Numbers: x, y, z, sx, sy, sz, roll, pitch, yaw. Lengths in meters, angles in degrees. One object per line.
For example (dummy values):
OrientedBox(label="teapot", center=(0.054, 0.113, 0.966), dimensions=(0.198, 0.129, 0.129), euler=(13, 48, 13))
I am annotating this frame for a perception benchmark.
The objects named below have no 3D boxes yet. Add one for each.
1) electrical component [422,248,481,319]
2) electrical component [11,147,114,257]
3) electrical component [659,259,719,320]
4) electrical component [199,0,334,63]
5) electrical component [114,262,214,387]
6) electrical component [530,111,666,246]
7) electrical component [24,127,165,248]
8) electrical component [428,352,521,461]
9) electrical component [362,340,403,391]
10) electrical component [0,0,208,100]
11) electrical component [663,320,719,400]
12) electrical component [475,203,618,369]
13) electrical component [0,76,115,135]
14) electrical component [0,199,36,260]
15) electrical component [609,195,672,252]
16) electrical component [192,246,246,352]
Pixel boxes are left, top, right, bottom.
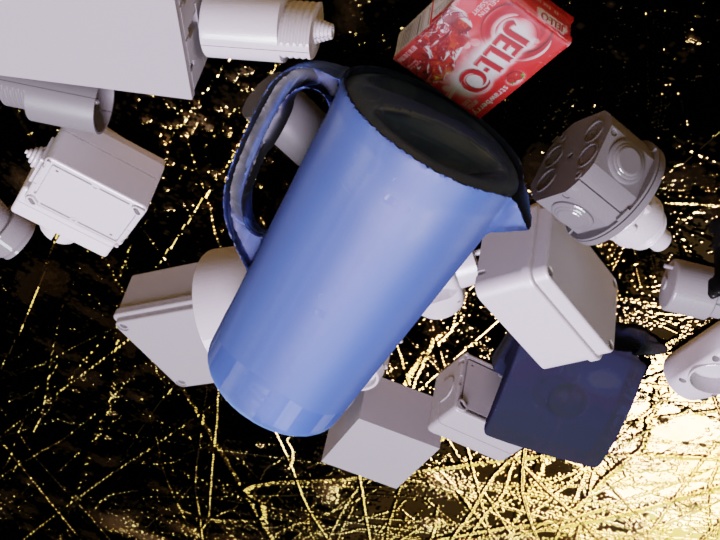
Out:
OrientedBox(label="electrical component", center=(0.070, -0.002, 0.834), dimensions=(0.079, 0.043, 0.077), euler=(-17, 149, 9))
OrientedBox(label="electrical component", center=(-0.237, -0.046, 0.874), dimensions=(0.083, 0.047, 0.076), euler=(28, 141, -18))
OrientedBox(label="electrical component", center=(0.262, 0.018, 0.805), dimensions=(0.078, 0.040, 0.040), euler=(14, 143, 0))
OrientedBox(label="electrical component", center=(-0.057, -0.154, 0.682), dimensions=(0.081, 0.043, 0.043), euler=(6, 142, 10))
OrientedBox(label="electrical component", center=(-0.141, 0.048, 0.957), dimensions=(0.109, 0.056, 0.108), euler=(-10, 137, 28))
OrientedBox(label="electrical component", center=(0.156, -0.061, 0.707), dimensions=(0.051, 0.080, 0.080), euler=(36, 138, -18))
OrientedBox(label="electrical component", center=(-0.206, -0.074, 0.817), dimensions=(0.096, 0.061, 0.062), euler=(28, 141, -18))
OrientedBox(label="electrical component", center=(0.115, 0.129, 0.975), dimensions=(0.096, 0.061, 0.061), euler=(25, 141, -15))
OrientedBox(label="electrical component", center=(-0.004, 0.068, 0.939), dimensions=(0.078, 0.057, 0.058), euler=(-9, 137, 27))
OrientedBox(label="electrical component", center=(-0.175, -0.170, 0.683), dimensions=(0.150, 0.061, 0.089), euler=(8, 143, 7))
OrientedBox(label="electrical component", center=(0.301, 0.077, 0.866), dimensions=(0.079, 0.044, 0.077), euler=(24, 141, -13))
OrientedBox(label="electrical component", center=(0.142, 0.013, 0.804), dimensions=(0.057, 0.078, 0.113), euler=(-17, 133, 34))
OrientedBox(label="electrical component", center=(-0.222, -0.126, 0.770), dimensions=(0.081, 0.043, 0.043), euler=(12, 143, 3))
OrientedBox(label="electrical component", center=(-0.308, -0.041, 0.905), dimensions=(0.045, 0.045, 0.055), euler=(-21, 132, 37))
OrientedBox(label="electrical component", center=(0.196, -0.034, 0.758), dimensions=(0.062, 0.048, 0.048), euler=(32, 140, -33))
OrientedBox(label="electrical component", center=(-0.082, 0.029, 0.876), dimensions=(0.060, 0.108, 0.108), euler=(-13, 136, 23))
